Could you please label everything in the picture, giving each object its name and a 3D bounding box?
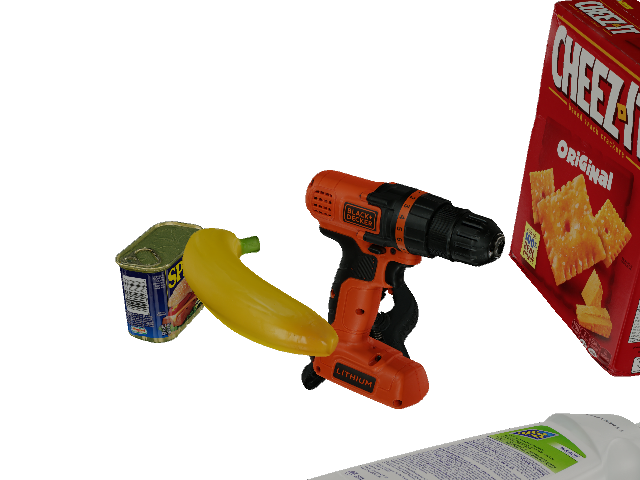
[{"bbox_3d":[-0.153,0.041,1.049,0.057,0.084,0.102,8,27,19],"label":"can of meat"},{"bbox_3d":[0.063,0.044,0.907,0.185,0.188,0.057,20,24,35],"label":"power drill"},{"bbox_3d":[-0.050,0.026,0.687,0.069,0.037,0.198,-6,21,-16],"label":"banana"},{"bbox_3d":[0.065,0.098,1.096,0.120,0.171,0.039,16,-39,17],"label":"clamp"},{"bbox_3d":[0.206,-0.038,0.739,0.072,0.214,0.164,-7,34,-16],"label":"cracker box"},{"bbox_3d":[0.113,0.148,0.608,0.250,0.068,0.103,-9,21,-31],"label":"bleach bottle"}]
